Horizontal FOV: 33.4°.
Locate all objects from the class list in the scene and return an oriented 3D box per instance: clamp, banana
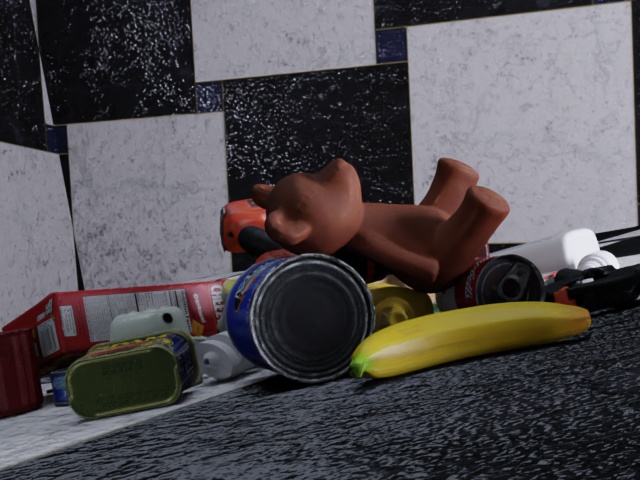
[{"bbox_3d":[0.277,0.041,1.009,0.165,0.036,0.209,-12,1,29],"label":"clamp"},{"bbox_3d":[0.103,0.076,0.799,0.197,0.037,0.070,-12,17,-17],"label":"banana"}]

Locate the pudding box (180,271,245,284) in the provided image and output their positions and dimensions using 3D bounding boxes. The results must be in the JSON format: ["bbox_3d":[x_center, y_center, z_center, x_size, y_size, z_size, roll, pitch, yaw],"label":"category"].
[{"bbox_3d":[-0.138,0.067,1.346,0.090,0.039,0.113,-9,3,25],"label":"pudding box"}]

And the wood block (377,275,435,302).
[{"bbox_3d":[0.055,0.059,1.272,0.090,0.091,0.205,-11,-1,34],"label":"wood block"}]

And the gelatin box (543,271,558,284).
[{"bbox_3d":[0.222,0.057,1.157,0.073,0.030,0.089,-12,-1,27],"label":"gelatin box"}]

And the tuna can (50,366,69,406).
[{"bbox_3d":[-0.226,0.140,1.070,0.086,0.034,0.086,-11,-1,0],"label":"tuna can"}]

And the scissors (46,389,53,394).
[{"bbox_3d":[-0.192,0.144,1.178,0.201,0.016,0.096,-11,-2,-1],"label":"scissors"}]

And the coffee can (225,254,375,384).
[{"bbox_3d":[-0.021,0.064,0.902,0.102,0.103,0.140,-11,0,-13],"label":"coffee can"}]

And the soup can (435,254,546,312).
[{"bbox_3d":[0.155,0.049,0.989,0.068,0.068,0.102,-11,0,-16],"label":"soup can"}]

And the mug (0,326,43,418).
[{"bbox_3d":[-0.333,0.136,1.061,0.117,0.081,0.093,-10,-1,-37],"label":"mug"}]

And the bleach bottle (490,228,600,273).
[{"bbox_3d":[0.218,0.044,1.345,0.251,0.068,0.102,-14,-4,37],"label":"bleach bottle"}]

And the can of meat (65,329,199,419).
[{"bbox_3d":[-0.161,0.116,0.919,0.102,0.057,0.084,-12,2,2],"label":"can of meat"}]

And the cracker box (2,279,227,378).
[{"bbox_3d":[-0.220,0.098,1.181,0.213,0.072,0.164,-3,-15,-36],"label":"cracker box"}]

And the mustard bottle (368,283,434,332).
[{"bbox_3d":[0.059,0.073,1.031,0.096,0.058,0.192,-7,0,-5],"label":"mustard bottle"}]

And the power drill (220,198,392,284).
[{"bbox_3d":[-0.007,0.001,1.084,0.184,0.057,0.188,-9,19,-26],"label":"power drill"}]

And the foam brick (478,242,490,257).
[{"bbox_3d":[0.167,0.029,1.210,0.053,0.078,0.051,-8,-1,11],"label":"foam brick"}]
